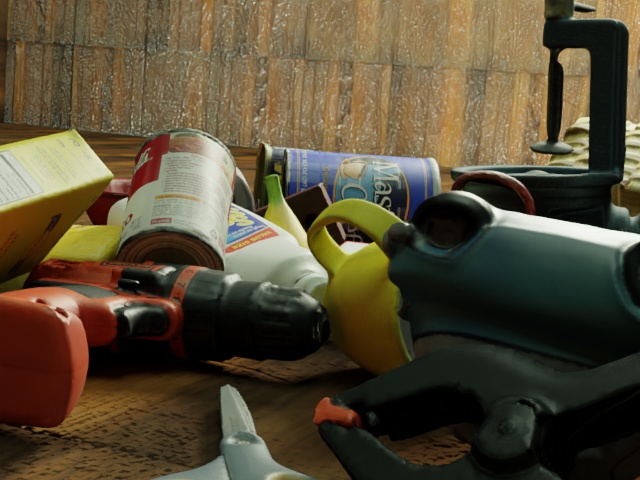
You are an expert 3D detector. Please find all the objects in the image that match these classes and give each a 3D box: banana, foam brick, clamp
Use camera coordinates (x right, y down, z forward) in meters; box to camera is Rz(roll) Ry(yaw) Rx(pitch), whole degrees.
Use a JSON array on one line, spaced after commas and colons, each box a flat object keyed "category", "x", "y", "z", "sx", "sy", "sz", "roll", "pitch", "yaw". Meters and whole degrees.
[{"category": "banana", "x": -0.004, "y": 0.016, "z": 0.769, "sx": 0.037, "sy": 0.069, "sz": 0.198, "roll": -20, "pitch": 29, "yaw": -19}, {"category": "foam brick", "x": -0.024, "y": -0.009, "z": 0.879, "sx": 0.078, "sy": 0.053, "sz": 0.051, "roll": -24, "pitch": 5, "yaw": 6}, {"category": "clamp", "x": 0.071, "y": 0.079, "z": 0.350, "sx": 0.172, "sy": 0.039, "sz": 0.120, "roll": -10, "pitch": 38, "yaw": 32}]

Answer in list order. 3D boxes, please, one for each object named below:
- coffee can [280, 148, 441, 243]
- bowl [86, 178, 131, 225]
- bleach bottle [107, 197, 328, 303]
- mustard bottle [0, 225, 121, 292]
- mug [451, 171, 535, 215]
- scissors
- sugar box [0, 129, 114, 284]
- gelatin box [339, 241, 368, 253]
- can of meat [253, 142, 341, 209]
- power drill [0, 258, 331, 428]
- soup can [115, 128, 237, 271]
[{"category": "coffee can", "x": 0.033, "y": -0.030, "z": 0.992, "sx": 0.140, "sy": 0.103, "sz": 0.103, "roll": 3, "pitch": 8, "yaw": -5}, {"category": "bowl", "x": -0.155, "y": -0.024, "z": 1.017, "sx": 0.162, "sy": 0.055, "sz": 0.162, "roll": 4, "pitch": 7, "yaw": -1}, {"category": "bleach bottle", "x": -0.059, "y": 0.014, "z": 0.757, "sx": 0.102, "sy": 0.068, "sz": 0.251, "roll": -11, "pitch": 17, "yaw": -32}, {"category": "mustard bottle", "x": -0.212, "y": 0.011, "z": 0.719, "sx": 0.192, "sy": 0.058, "sz": 0.096, "roll": 6, "pitch": 10, "yaw": 16}, {"category": "mug", "x": 0.100, "y": 0.015, "z": 0.663, "sx": 0.082, "sy": 0.117, "sz": 0.093, "roll": 12, "pitch": 5, "yaw": 19}, {"category": "scissors", "x": -0.046, "y": 0.086, "z": 0.409, "sx": 0.096, "sy": 0.016, "sz": 0.202, "roll": 1, "pitch": 8, "yaw": -23}, {"category": "sugar box", "x": -0.191, "y": -0.002, "z": 0.554, "sx": 0.048, "sy": 0.093, "sz": 0.176, "roll": 47, "pitch": 27, "yaw": 3}, {"category": "gelatin box", "x": 0.045, "y": 0.025, "z": 0.864, "sx": 0.073, "sy": 0.030, "sz": 0.089, "roll": 7, "pitch": 10, "yaw": 13}, {"category": "can of meat", "x": -0.023, "y": -0.043, "z": 1.073, "sx": 0.084, "sy": 0.102, "sz": 0.057, "roll": 5, "pitch": 7, "yaw": -12}, {"category": "power drill", "x": -0.106, "y": 0.046, "z": 0.534, "sx": 0.185, "sy": 0.057, "sz": 0.187, "roll": 3, "pitch": 4, "yaw": 20}, {"category": "soup can", "x": -0.089, "y": -0.014, "z": 0.673, "sx": 0.068, "sy": 0.068, "sz": 0.102, "roll": 4, "pitch": 41, "yaw": -3}]
